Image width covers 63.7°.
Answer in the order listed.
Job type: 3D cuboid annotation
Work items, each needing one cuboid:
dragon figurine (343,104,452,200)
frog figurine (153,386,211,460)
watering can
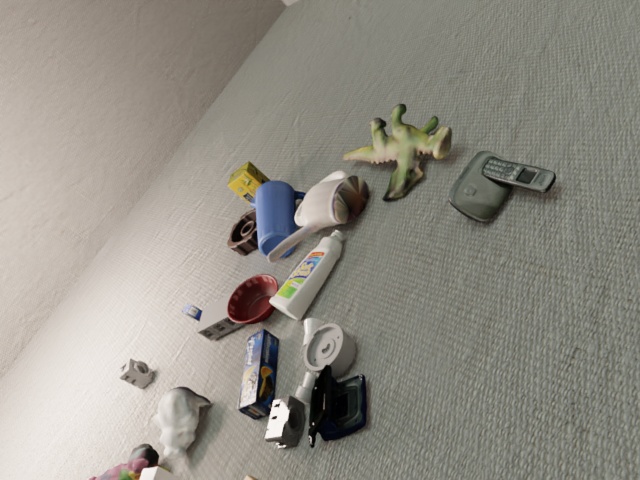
[{"bbox_3d":[0.194,-0.216,1.376,0.405,0.121,0.248,-28,44,46],"label":"dragon figurine"},{"bbox_3d":[-0.362,0.456,1.287,0.137,0.120,0.163,-4,37,25],"label":"frog figurine"},{"bbox_3d":[0.004,-0.071,1.419,0.223,0.102,0.354,-6,43,48],"label":"watering can"}]
